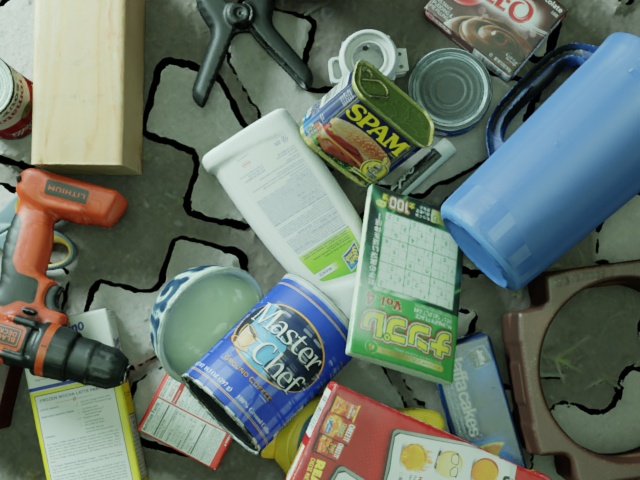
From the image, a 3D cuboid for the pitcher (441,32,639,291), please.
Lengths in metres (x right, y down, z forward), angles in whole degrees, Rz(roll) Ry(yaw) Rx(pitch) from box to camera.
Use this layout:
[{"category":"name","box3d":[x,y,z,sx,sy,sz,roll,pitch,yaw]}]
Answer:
[{"category":"pitcher","box3d":[0.227,-0.075,1.004,0.243,0.149,0.145,-41,102,-4]}]

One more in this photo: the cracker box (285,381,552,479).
[{"category":"cracker box","box3d":[0.073,0.242,0.953,0.213,0.072,0.164,24,85,-2]}]

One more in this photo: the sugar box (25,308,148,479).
[{"category":"sugar box","box3d":[-0.232,0.162,1.047,0.093,0.048,0.176,-12,83,0]}]

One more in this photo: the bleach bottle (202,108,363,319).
[{"category":"bleach bottle","box3d":[-0.007,0.001,1.042,0.102,0.068,0.251,-32,89,2]}]

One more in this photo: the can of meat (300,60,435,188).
[{"category":"can of meat","box3d":[0.044,-0.107,1.020,0.102,0.057,0.084,37,129,-20]}]

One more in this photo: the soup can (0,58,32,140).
[{"category":"soup can","box3d":[-0.314,-0.139,1.035,0.068,0.102,0.068,0,86,1]}]

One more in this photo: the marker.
[{"category":"marker","box3d":[0.086,-0.055,1.062,0.121,0.020,0.020,-42,87,-1]}]

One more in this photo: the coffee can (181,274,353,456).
[{"category":"coffee can","box3d":[-0.044,0.115,0.998,0.103,0.103,0.140,45,72,3]}]

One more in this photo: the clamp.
[{"category":"clamp","box3d":[-0.069,-0.216,1.066,0.120,0.039,0.171,-1,84,-13]}]

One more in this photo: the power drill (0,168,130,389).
[{"category":"power drill","box3d":[-0.247,0.037,1.013,0.184,0.057,0.187,16,74,1]}]

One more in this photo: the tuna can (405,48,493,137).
[{"category":"tuna can","box3d":[0.127,-0.147,1.059,0.086,0.034,0.086,0,87,1]}]

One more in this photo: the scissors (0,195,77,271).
[{"category":"scissors","box3d":[-0.338,-0.025,1.073,0.202,0.016,0.096,16,86,2]}]

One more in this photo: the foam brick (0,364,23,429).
[{"category":"foam brick","box3d":[-0.327,0.142,1.046,0.053,0.051,0.078,12,87,2]}]

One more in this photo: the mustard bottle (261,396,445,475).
[{"category":"mustard bottle","box3d":[0.020,0.201,1.031,0.191,0.058,0.096,8,90,2]}]

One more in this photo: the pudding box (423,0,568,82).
[{"category":"pudding box","box3d":[0.173,-0.225,1.059,0.113,0.039,0.090,40,88,3]}]

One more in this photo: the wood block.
[{"category":"wood block","box3d":[-0.224,-0.171,1.041,0.090,0.091,0.206,1,87,2]}]

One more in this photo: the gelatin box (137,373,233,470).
[{"category":"gelatin box","box3d":[-0.124,0.173,1.050,0.089,0.030,0.073,27,88,0]}]
